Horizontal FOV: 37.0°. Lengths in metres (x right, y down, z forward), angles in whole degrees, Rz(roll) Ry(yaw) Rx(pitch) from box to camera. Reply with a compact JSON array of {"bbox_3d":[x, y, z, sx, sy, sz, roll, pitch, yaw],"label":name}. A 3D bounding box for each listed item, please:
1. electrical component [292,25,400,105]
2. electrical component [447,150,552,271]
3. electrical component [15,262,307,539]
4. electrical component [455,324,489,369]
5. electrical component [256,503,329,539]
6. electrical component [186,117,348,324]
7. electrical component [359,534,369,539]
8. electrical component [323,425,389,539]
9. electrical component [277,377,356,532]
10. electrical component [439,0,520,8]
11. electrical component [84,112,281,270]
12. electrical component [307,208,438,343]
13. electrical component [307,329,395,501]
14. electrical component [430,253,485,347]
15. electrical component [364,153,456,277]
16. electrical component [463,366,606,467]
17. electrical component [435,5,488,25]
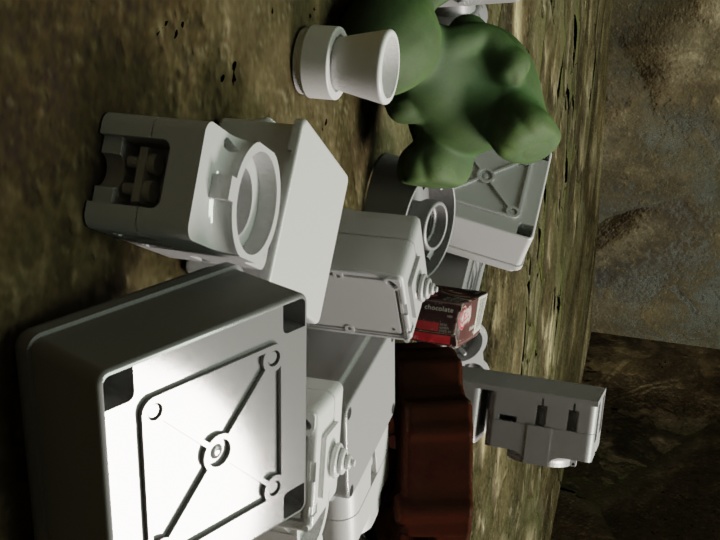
[{"bbox_3d":[-0.008,-0.124,0.650,0.045,0.055,0.045,7,90,-74],"label":"electrical component"},{"bbox_3d":[0.105,-0.067,0.954,0.056,0.109,0.108,104,4,-56],"label":"electrical component"},{"bbox_3d":[-0.076,0.065,0.438,0.109,0.056,0.108,-22,121,-46],"label":"electrical component"},{"bbox_3d":[0.096,0.094,1.113,0.073,0.052,0.138,-126,-157,-57],"label":"electrical component"},{"bbox_3d":[-0.052,0.132,0.612,0.050,0.056,0.089,-65,156,-46],"label":"electrical component"},{"bbox_3d":[-0.048,-0.026,0.570,0.099,0.048,0.099,47,52,-69],"label":"electrical component"},{"bbox_3d":[-0.009,0.229,0.825,0.055,0.048,0.066,84,20,-60],"label":"electrical component"},{"bbox_3d":[-0.016,0.145,0.746,0.095,0.054,0.059,-56,149,-57],"label":"electrical component"},{"bbox_3d":[-0.047,0.086,0.536,0.061,0.096,0.061,-39,134,-73],"label":"electrical component"},{"bbox_3d":[0.086,-0.255,0.841,0.048,0.100,0.099,37,61,-57],"label":"electrical component"},{"bbox_3d":[-0.071,-0.032,0.474,0.089,0.056,0.050,30,69,-73],"label":"electrical component"},{"bbox_3d":[0.003,0.000,0.670,0.061,0.096,0.061,79,23,-47],"label":"electrical component"},{"bbox_3d":[-0.019,0.088,0.704,0.113,0.057,0.078,-55,149,-58],"label":"electrical component"},{"bbox_3d":[0.077,0.005,0.995,0.078,0.057,0.113,73,29,-55],"label":"electrical component"},{"bbox_3d":[0.034,-0.041,0.859,0.099,0.064,0.099,-33,129,-52],"label":"electrical component"},{"bbox_3d":[0.117,0.125,0.955,0.105,0.186,0.060,-1,98,-74],"label":"electrical component"},{"bbox_3d":[0.082,-0.224,0.935,0.077,0.043,0.079,-63,155,-49],"label":"electrical component"}]
